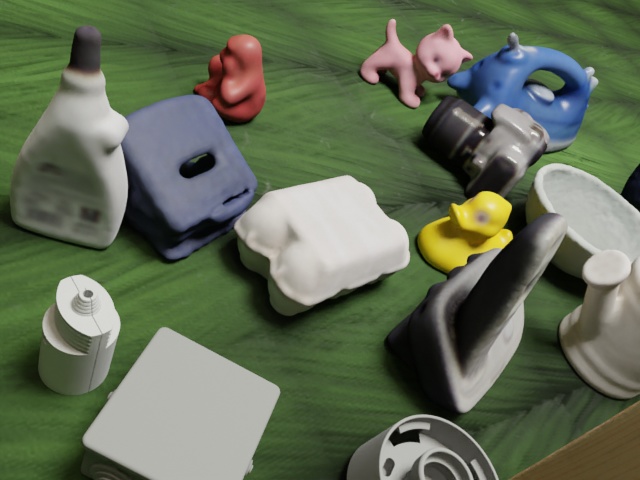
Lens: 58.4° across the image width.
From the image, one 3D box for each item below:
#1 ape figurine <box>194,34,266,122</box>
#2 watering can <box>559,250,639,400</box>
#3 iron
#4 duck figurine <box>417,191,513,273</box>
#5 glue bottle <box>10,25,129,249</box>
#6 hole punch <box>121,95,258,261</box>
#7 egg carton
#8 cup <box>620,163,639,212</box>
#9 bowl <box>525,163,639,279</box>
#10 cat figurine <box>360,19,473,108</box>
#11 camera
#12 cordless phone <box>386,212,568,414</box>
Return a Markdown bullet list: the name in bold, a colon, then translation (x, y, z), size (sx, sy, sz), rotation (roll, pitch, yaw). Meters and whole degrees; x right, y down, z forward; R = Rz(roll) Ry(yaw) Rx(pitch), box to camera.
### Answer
- **ape figurine**: translation (-0.087, -0.172, 0.597), size (0.076, 0.092, 0.078), rotation (20, 43, -12)
- **watering can**: translation (0.320, 0.060, 0.532), size (0.173, 0.194, 0.100), rotation (0, 50, -30)
- **iron**: translation (0.324, -0.216, 0.840), size (0.259, 0.141, 0.118), rotation (3, 48, -27)
- **duck figurine**: translation (0.163, -0.012, 0.591), size (0.105, 0.086, 0.077), rotation (6, 47, -25)
- **glue bottle**: translation (-0.164, -0.067, 0.389), size (0.078, 0.173, 0.037), rotation (18, 43, -14)
- **hole punch**: translation (-0.108, -0.054, 0.472), size (0.101, 0.091, 0.109), rotation (40, 42, 10)
- **egg carton**: translation (0.005, 0.002, 0.499), size (0.151, 0.069, 0.107), rotation (-18, 61, -40)
- **cup**: translation (0.456, -0.046, 0.787), size (0.092, 0.095, 0.118), rotation (20, 43, -11)
- **bowl**: translation (0.306, -0.009, 0.680), size (0.168, 0.074, 0.167), rotation (16, 44, -16)
- **cat figurine**: translation (0.137, -0.252, 0.783), size (0.128, 0.117, 0.067), rotation (30, 42, -1)
- **camera**: translation (0.210, -0.133, 0.724), size (0.136, 0.100, 0.143), rotation (39, 42, 9)
- **cordless phone**: translation (0.149, 0.041, 0.458), size (0.094, 0.185, 0.148), rotation (43, 43, 13)
